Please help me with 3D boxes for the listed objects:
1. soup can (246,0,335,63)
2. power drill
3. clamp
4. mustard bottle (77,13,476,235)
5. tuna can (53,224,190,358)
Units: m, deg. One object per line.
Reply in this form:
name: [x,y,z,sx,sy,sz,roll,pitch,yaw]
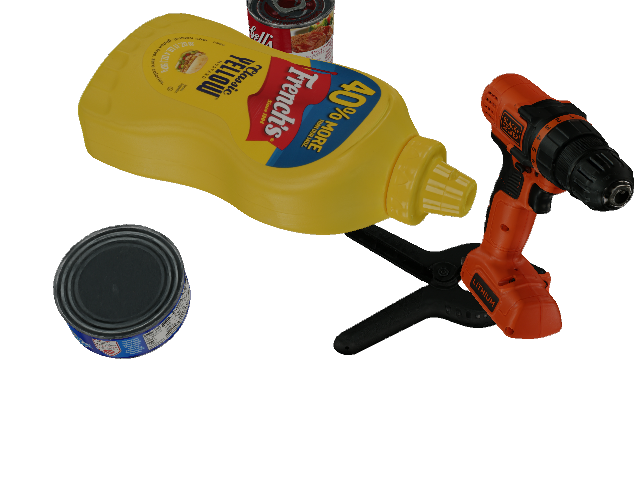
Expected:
soup can: [-0.021,-0.148,0.846,0.068,0.068,0.102,0,-44,2]
power drill: [0.173,-0.018,0.842,0.057,0.188,0.184,-3,32,-18]
clamp: [0.111,0.049,1.016,0.210,0.164,0.036,6,-40,9]
mustard bottle: [-0.015,-0.051,0.517,0.192,0.058,0.096,22,49,21]
tuna can: [-0.129,0.034,0.703,0.086,0.086,0.034,0,-32,4]
